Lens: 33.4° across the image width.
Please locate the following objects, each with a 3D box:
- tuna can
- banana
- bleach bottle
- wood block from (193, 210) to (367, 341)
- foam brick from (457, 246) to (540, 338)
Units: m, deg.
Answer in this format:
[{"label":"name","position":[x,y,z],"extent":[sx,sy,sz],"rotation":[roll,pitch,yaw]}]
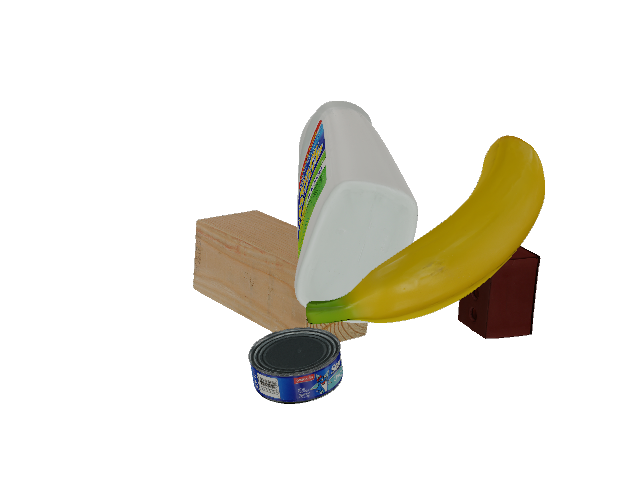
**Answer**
[{"label":"tuna can","position":[-0.022,0.116,0.991],"extent":[0.086,0.034,0.086],"rotation":[-6,24,3]},{"label":"banana","position":[0.076,-0.009,0.562],"extent":[0.070,0.037,0.197],"rotation":[19,40,35]},{"label":"bleach bottle","position":[0.014,-0.039,0.794],"extent":[0.068,0.103,0.251],"rotation":[14,20,-11]},{"label":"wood block","position":[-0.046,0.039,1.187],"extent":[0.090,0.090,0.206],"rotation":[-10,23,-40]},{"label":"foam brick","position":[0.163,0.044,0.979],"extent":[0.051,0.078,0.053],"rotation":[-6,19,-23]}]
